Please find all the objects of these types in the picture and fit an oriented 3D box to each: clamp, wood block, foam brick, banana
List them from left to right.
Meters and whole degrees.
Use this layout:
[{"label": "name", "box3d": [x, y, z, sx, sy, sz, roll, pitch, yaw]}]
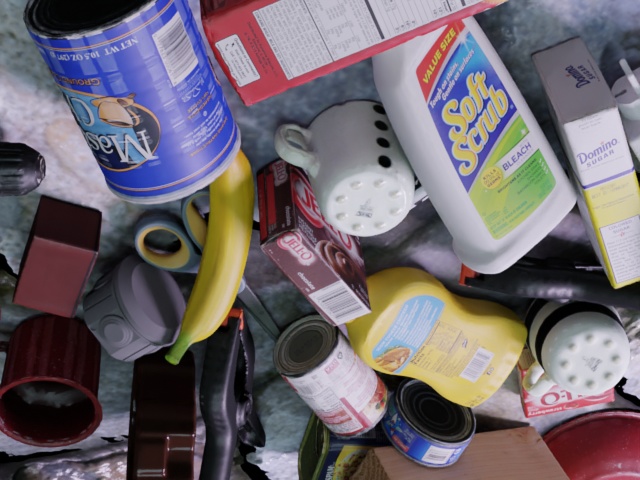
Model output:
[{"label": "foam brick", "box3d": [-0.210, 0.014, 0.854, 0.051, 0.053, 0.078, 15, 127, -18]}, {"label": "banana", "box3d": [-0.077, 0.006, 0.833, 0.037, 0.069, 0.198, 19, 117, 7]}, {"label": "clamp", "box3d": [-0.083, 0.157, 0.941, 0.036, 0.164, 0.210, 7, 124, 11]}, {"label": "wood block", "box3d": [0.133, 0.251, 1.029, 0.205, 0.091, 0.090, 0, 133, -34]}, {"label": "clamp", "box3d": [0.205, 0.035, 0.885, 0.171, 0.120, 0.039, 2, 92, -6]}]

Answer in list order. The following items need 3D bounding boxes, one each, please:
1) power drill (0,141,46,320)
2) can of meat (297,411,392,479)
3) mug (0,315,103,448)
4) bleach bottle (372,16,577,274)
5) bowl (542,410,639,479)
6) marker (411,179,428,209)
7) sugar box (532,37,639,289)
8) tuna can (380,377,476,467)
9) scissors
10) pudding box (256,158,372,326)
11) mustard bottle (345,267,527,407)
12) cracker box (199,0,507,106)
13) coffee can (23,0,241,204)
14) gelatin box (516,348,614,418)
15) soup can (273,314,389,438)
[{"label": "power drill", "box3d": [-0.299, -0.002, 0.829, 0.184, 0.057, 0.188, 2, 129, -2]}, {"label": "can of meat", "box3d": [0.030, 0.208, 1.049, 0.083, 0.057, 0.102, 5, 131, -14]}, {"label": "mug", "box3d": [-0.244, 0.117, 0.922, 0.117, 0.081, 0.093, 11, 129, -16]}, {"label": "bleach bottle", "box3d": [0.086, -0.098, 0.755, 0.102, 0.068, 0.250, -41, 117, -8]}, {"label": "bowl", "box3d": [0.299, 0.250, 1.115, 0.162, 0.055, 0.162, -3, 131, -4]}, {"label": "marker", "box3d": [0.087, -0.045, 0.855, 0.121, 0.020, 0.020, -34, 126, 23]}, {"label": "sugar box", "box3d": [0.212, -0.056, 0.809, 0.048, 0.093, 0.176, -19, 131, 9]}, {"label": "tuna can", "box3d": [0.102, 0.169, 1.002, 0.086, 0.086, 0.034, 14, 127, -18]}, {"label": "scissors", "box3d": [-0.094, 0.034, 0.905, 0.096, 0.016, 0.202, -14, 132, -1]}, {"label": "pudding box", "box3d": [-0.006, 0.001, 0.839, 0.039, 0.090, 0.113, -25, 130, 17]}, {"label": "mustard bottle", "box3d": [0.082, 0.076, 0.933, 0.191, 0.058, 0.096, 24, 111, -24]}, {"label": "cracker box", "box3d": [0.033, -0.187, 0.627, 0.214, 0.164, 0.072, -21, 132, 12]}, {"label": "coffee can", "box3d": [-0.123, -0.109, 0.720, 0.103, 0.103, 0.140, -14, 131, 6]}, {"label": "gelatin box", "box3d": [0.235, 0.131, 1.019, 0.089, 0.030, 0.073, -11, 132, 4]}, {"label": "soup can", "box3d": [0.010, 0.123, 0.963, 0.069, 0.068, 0.102, -25, 129, 16]}]
